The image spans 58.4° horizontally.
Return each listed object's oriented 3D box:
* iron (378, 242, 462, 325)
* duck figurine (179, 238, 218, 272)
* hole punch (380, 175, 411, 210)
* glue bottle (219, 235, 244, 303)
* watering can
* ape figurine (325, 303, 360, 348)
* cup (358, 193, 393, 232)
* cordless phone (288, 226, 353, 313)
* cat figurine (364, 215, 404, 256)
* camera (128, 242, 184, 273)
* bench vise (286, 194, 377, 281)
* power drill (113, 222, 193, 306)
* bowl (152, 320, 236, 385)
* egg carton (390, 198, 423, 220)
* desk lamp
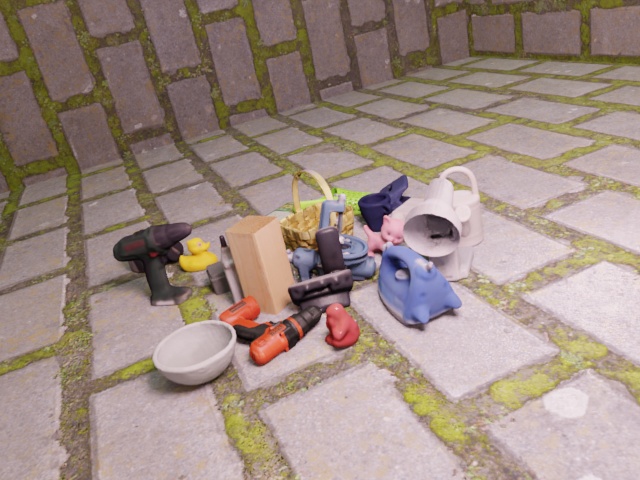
[{"bbox_3d":[0.179,0.071,1.200,0.119,0.142,0.257,-21,25,-18],"label":"iron"},{"bbox_3d":[-0.347,0.036,1.603,0.104,0.086,0.077,-12,24,2],"label":"duck figurine"},{"bbox_3d":[0.218,-0.135,1.691,0.101,0.091,0.108,-9,24,9],"label":"hole punch"},{"bbox_3d":[-0.211,0.067,1.361,0.037,0.173,0.078,-18,25,-11],"label":"glue bottle"},{"bbox_3d":[0.342,-0.083,1.390,0.101,0.194,0.172,-17,25,-9],"label":"watering can"},{"bbox_3d":[0.036,0.165,1.126,0.076,0.092,0.078,-8,25,11],"label":"ape figurine"},{"bbox_3d":[0.163,-0.070,1.572,0.092,0.095,0.117,-26,27,-27],"label":"cup"},{"bbox_3d":[-0.007,0.062,1.257,0.147,0.185,0.094,-17,25,-9],"label":"cordless phone"},{"bbox_3d":[0.165,-0.013,1.418,0.127,0.118,0.067,4,29,32],"label":"cat figurine"},{"bbox_3d":[-0.479,0.024,1.678,0.136,0.101,0.143,8,31,38],"label":"camera"},{"bbox_3d":[0.015,0.009,1.319,0.207,0.220,0.121,-17,24,-8],"label":"bench vise"},{"bbox_3d":[-0.396,0.058,1.431,0.229,0.209,0.076,-5,25,17],"label":"power drill"},{"bbox_3d":[-0.239,0.234,1.132,0.167,0.075,0.167,-11,24,5],"label":"bowl"},{"bbox_3d":[0.258,-0.061,1.537,0.107,0.069,0.151,8,32,39],"label":"egg carton"},{"bbox_3d":[0.263,-0.015,1.256,0.117,0.214,0.203,-2,26,23],"label":"desk lamp"}]
